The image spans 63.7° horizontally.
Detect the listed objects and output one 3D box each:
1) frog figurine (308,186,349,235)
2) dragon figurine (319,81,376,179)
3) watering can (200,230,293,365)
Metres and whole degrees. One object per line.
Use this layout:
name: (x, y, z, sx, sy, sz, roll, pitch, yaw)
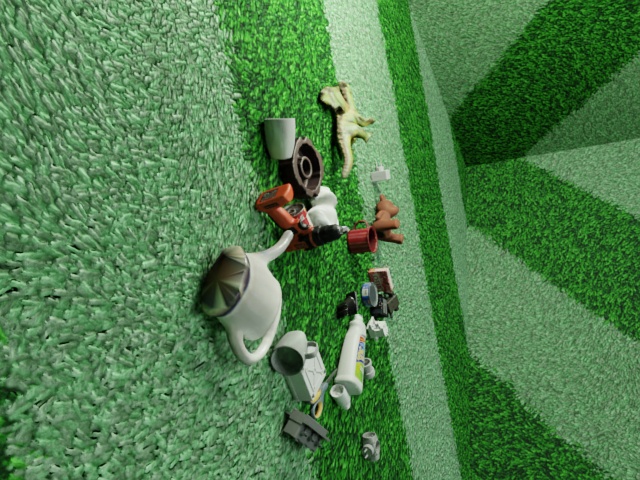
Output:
frog figurine: (0.005, -0.076, 1.501, 0.138, 0.121, 0.161, -10, 66, -53)
dragon figurine: (0.068, -0.408, 1.753, 0.240, 0.121, 0.420, 47, 38, -24)
watering can: (-0.145, 0.086, 1.117, 0.220, 0.103, 0.355, 50, 41, -47)
